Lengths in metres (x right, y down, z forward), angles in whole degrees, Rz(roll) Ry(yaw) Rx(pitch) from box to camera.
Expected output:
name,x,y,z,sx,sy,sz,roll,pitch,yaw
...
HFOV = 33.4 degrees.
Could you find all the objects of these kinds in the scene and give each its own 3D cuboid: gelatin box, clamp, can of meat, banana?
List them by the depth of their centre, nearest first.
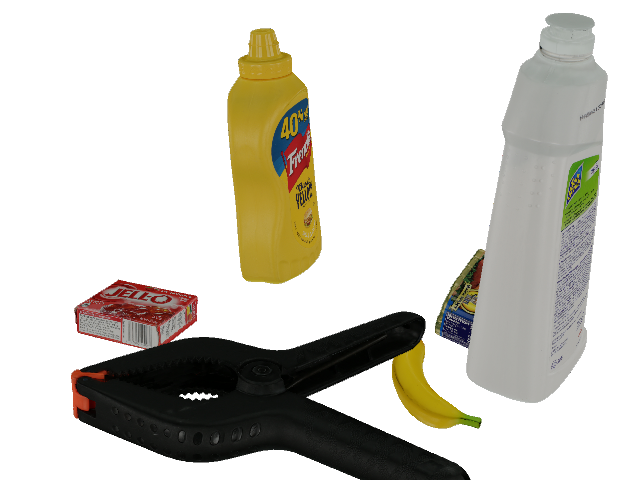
name,x,y,z,sx,sy,sz,roll,pitch,yaw
clamp,-0.027,0.081,0.586,0.210,0.036,0.164,4,25,2
can of meat,0.162,0.061,0.968,0.084,0.057,0.102,24,44,20
gelatin box,-0.169,0.067,0.983,0.089,0.030,0.073,11,22,21
banana,0.118,0.169,1.249,0.069,0.037,0.198,9,21,-20

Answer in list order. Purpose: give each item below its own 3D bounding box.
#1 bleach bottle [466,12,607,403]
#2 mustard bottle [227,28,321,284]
name,x,y,z,sx,sy,sz,roll,pitch,yaw
bleach bottle,0.145,-0.022,0.682,0.068,0.251,0.102,18,35,25
mustard bottle,-0.037,-0.070,0.837,0.058,0.192,0.096,5,24,22
